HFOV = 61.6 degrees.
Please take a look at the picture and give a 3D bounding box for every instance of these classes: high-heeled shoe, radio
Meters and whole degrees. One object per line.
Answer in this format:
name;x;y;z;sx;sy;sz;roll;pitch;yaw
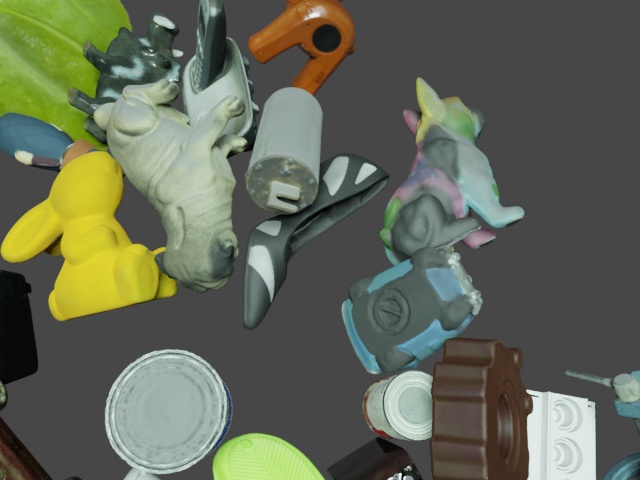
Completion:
high-heeled shoe;-0.001;-0.002;0.620;0.145;0.086;0.249;8;60;4
radio;0.096;0.308;0.507;0.073;0.131;0.229;-29;77;-14

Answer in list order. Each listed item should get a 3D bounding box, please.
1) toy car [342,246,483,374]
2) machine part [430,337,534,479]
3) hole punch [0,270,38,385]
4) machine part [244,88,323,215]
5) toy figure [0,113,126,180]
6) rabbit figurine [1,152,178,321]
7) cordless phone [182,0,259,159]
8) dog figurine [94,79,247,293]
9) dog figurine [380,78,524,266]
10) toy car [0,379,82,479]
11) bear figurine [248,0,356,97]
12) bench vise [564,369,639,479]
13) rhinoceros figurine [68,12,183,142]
toy car;0.110;0.075;0.600;0.103;0.161;0.109;6;52;-52
machine part;0.161;0.180;0.521;0.056;0.179;0.179;-7;67;33
hole punch;-0.347;0.088;0.534;0.092;0.142;0.115;-7;84;-5
machine part;-0.037;-0.107;0.618;0.079;0.079;0.243;9;39;-4
toy figure;-0.304;-0.102;0.640;0.154;0.058;0.064;24;76;-4
rabbit figurine;-0.245;-0.006;0.583;0.162;0.122;0.173;-9;92;13
cordless phone;-0.115;-0.189;0.625;0.089;0.184;0.146;-8;72;-14
dog figurine;-0.159;-0.050;0.546;0.172;0.121;0.190;5;68;7
dog figurine;0.136;-0.087;0.665;0.192;0.108;0.219;-18;70;-10
toy car;-0.294;0.207;0.488;0.089;0.053;0.202;-24;111;-1
bear figurine;-0.021;-0.304;0.725;0.132;0.120;0.196;-37;43;23
bench vise;0.352;0.220;0.535;0.224;0.129;0.240;-36;103;-30
rhinoceros figurine;-0.232;-0.206;0.667;0.112;0.073;0.190;10;63;5
